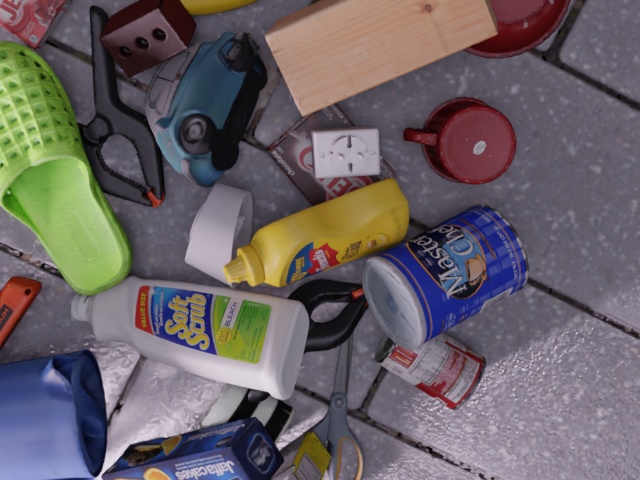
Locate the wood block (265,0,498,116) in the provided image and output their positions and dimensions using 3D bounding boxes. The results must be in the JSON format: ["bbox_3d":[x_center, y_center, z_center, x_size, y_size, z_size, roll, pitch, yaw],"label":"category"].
[{"bbox_3d":[0.062,-0.210,1.051,0.206,0.090,0.091,-21,108,15],"label":"wood block"}]

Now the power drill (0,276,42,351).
[{"bbox_3d":[-0.392,0.029,1.122,0.187,0.057,0.184,33,96,-5],"label":"power drill"}]

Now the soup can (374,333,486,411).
[{"bbox_3d":[0.119,0.130,1.155,0.102,0.068,0.068,32,96,-7],"label":"soup can"}]

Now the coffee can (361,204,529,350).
[{"bbox_3d":[0.128,0.037,1.099,0.140,0.103,0.103,-26,100,-22],"label":"coffee can"}]

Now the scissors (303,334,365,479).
[{"bbox_3d":[0.003,0.189,1.185,0.096,0.016,0.202,-8,99,-1],"label":"scissors"}]

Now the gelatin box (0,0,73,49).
[{"bbox_3d":[-0.296,-0.252,1.093,0.073,0.030,0.089,35,95,-7],"label":"gelatin box"}]

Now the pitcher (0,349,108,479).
[{"bbox_3d":[-0.349,0.202,1.122,0.243,0.145,0.149,-7,87,2],"label":"pitcher"}]

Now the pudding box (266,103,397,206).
[{"bbox_3d":[0.012,-0.082,1.130,0.090,0.039,0.113,-41,99,3],"label":"pudding box"}]

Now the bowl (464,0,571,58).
[{"bbox_3d":[0.190,-0.269,1.102,0.162,0.055,0.162,0,99,-3],"label":"bowl"}]

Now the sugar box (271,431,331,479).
[{"bbox_3d":[-0.045,0.263,1.098,0.093,0.176,0.048,-38,94,12],"label":"sugar box"}]

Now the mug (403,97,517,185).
[{"bbox_3d":[0.145,-0.103,1.112,0.117,0.081,0.093,9,98,-4],"label":"mug"}]

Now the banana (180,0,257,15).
[{"bbox_3d":[-0.107,-0.268,1.096,0.197,0.037,0.069,-4,102,-2],"label":"banana"}]

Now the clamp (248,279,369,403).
[{"bbox_3d":[-0.030,0.085,1.147,0.171,0.039,0.120,-31,72,-11],"label":"clamp"}]

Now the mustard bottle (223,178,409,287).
[{"bbox_3d":[-0.007,0.002,1.076,0.191,0.096,0.058,-20,68,-16],"label":"mustard bottle"}]

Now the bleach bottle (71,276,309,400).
[{"bbox_3d":[-0.143,0.094,1.109,0.251,0.068,0.102,8,65,16],"label":"bleach bottle"}]

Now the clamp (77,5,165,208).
[{"bbox_3d":[-0.242,-0.114,1.115,0.164,0.036,0.210,-31,97,6],"label":"clamp"}]

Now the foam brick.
[{"bbox_3d":[-0.173,-0.210,1.075,0.078,0.051,0.053,-22,124,25],"label":"foam brick"}]
